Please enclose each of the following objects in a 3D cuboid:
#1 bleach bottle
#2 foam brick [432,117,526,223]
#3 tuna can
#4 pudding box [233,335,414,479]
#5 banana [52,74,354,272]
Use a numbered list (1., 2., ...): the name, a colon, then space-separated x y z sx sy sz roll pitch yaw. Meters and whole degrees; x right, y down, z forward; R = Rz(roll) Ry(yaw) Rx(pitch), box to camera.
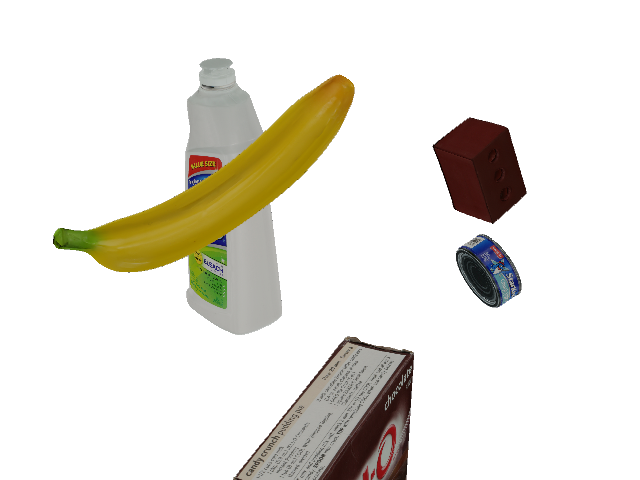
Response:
1. bleach bottle: -0.088 -0.043 0.970 0.068 0.251 0.103 -23 34 -32
2. foam brick: 0.149 -0.066 0.993 0.053 0.078 0.051 -40 37 -21
3. tuna can: 0.200 0.037 1.274 0.033 0.086 0.086 -32 8 -14
4. pudding box: 0.004 0.109 0.464 0.039 0.090 0.113 13 32 20
5. banana: -0.060 -0.030 0.646 0.198 0.037 0.069 -31 -18 -2
